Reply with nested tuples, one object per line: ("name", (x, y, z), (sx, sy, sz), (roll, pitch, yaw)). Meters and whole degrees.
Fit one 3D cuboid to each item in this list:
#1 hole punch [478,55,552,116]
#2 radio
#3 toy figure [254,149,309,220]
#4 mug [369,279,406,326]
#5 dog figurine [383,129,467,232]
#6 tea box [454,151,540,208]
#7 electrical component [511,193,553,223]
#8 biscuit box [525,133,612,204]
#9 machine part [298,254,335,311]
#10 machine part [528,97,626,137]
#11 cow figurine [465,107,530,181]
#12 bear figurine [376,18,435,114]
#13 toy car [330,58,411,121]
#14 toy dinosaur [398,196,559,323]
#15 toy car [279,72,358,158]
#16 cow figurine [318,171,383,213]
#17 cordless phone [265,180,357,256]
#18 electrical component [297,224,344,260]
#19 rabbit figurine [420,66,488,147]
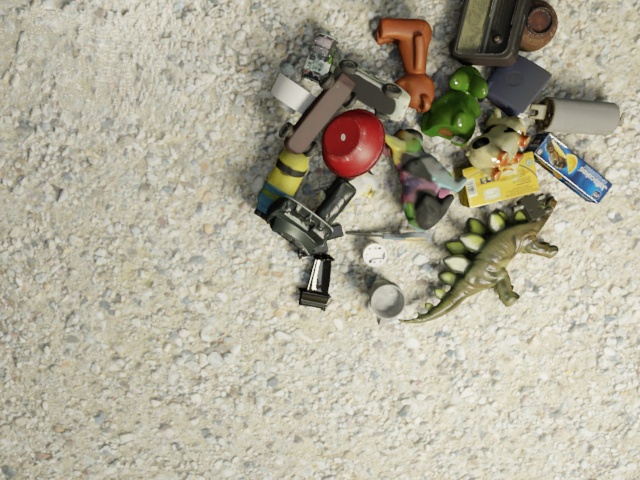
("hole punch", (0.441, -0.350, 1.213), (0.116, 0.092, 0.142), (36, 100, -3))
("radio", (0.383, -0.498, 1.170), (0.131, 0.073, 0.229), (16, 100, 25))
("toy figure", (-0.087, -0.124, 1.230), (0.082, 0.089, 0.180), (30, 95, -14))
("mug", (0.153, 0.142, 1.269), (0.081, 0.107, 0.109), (3, 103, -2))
("dog figurine", (0.205, -0.148, 1.222), (0.219, 0.108, 0.191), (37, 77, -2))
("tea box", (0.411, -0.141, 1.252), (0.170, 0.068, 0.098), (-13, 100, -1))
("electrical component", (0.487, -0.072, 1.235), (0.094, 0.021, 0.063), (-21, 77, -18))
("biscuit box", (0.581, -0.167, 1.256), (0.202, 0.063, 0.059), (35, 97, -6))
("machine part", (-0.005, 0.099, 1.294), (0.084, 0.039, 0.138), (15, 100, 1))
("machine part", (0.584, -0.279, 1.219), (0.243, 0.079, 0.079), (2, 99, -13))
("cow figurine", (0.391, -0.220, 1.189), (0.127, 0.195, 0.085), (35, 142, 25))
("bear figurine", (0.189, -0.379, 1.188), (0.132, 0.120, 0.195), (1, 104, 2))
("toy car", (0.106, -0.333, 1.190), (0.202, 0.056, 0.073), (35, 135, 16))
("toy dinosaur", (0.391, 0.059, 1.269), (0.198, 0.105, 0.471), (43, 86, 0))
("toy car", (-0.004, -0.270, 1.156), (0.089, 0.053, 0.202), (32, 106, -28))
("cow figurine", (0.052, -0.112, 1.247), (0.167, 0.068, 0.098), (-26, 93, -1))
("cordless phone", (-0.017, -0.073, 1.181), (0.146, 0.089, 0.184), (36, 99, -18))
("electrical component", (-0.003, -0.004, 1.273), (0.119, 0.048, 0.074), (-11, 99, 2))
("rabbit figurine", (0.306, -0.317, 1.194), (0.121, 0.159, 0.170), (17, 83, 5))
